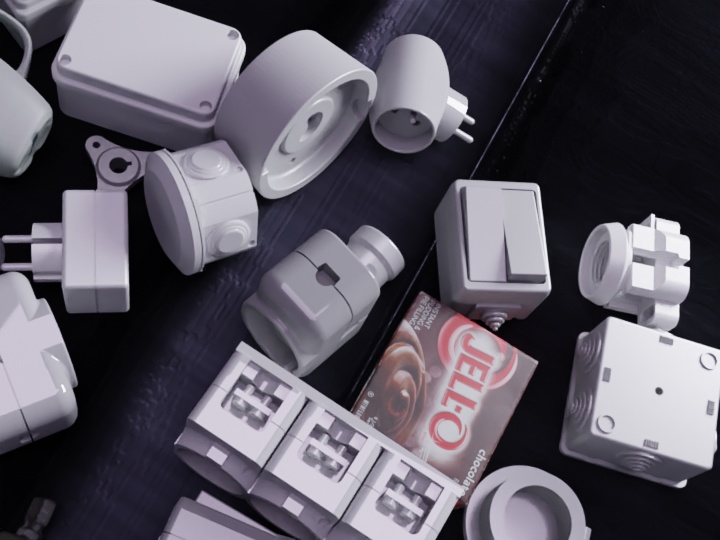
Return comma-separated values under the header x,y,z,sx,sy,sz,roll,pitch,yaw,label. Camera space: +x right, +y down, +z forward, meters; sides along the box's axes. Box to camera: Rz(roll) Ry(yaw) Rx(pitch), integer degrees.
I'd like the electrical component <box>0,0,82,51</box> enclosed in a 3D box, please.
x,y,z,sx,sy,sz,roll,pitch,yaw,label
-0.217,-0.225,0.746,0.109,0.056,0.108,-34,78,-22,electrical component

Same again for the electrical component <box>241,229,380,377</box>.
x,y,z,sx,sy,sz,roll,pitch,yaw,label
-0.033,0.025,0.660,0.059,0.095,0.053,-40,80,-23,electrical component

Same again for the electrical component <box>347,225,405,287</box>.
x,y,z,sx,sy,sz,roll,pitch,yaw,label
0.000,0.000,0.709,0.040,0.040,0.046,42,71,7,electrical component

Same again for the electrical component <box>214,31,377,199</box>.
x,y,z,sx,sy,sz,roll,pitch,yaw,label
-0.048,-0.107,0.708,0.060,0.108,0.108,43,66,14,electrical component

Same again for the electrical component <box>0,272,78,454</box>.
x,y,z,sx,sy,sz,roll,pitch,yaw,label
-0.206,0.053,0.636,0.059,0.053,0.095,-21,74,-19,electrical component

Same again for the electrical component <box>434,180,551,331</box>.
x,y,z,sx,sy,sz,roll,pitch,yaw,label
0.089,-0.008,0.718,0.062,0.061,0.096,2,68,-11,electrical component

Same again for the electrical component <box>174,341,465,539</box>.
x,y,z,sx,sy,sz,roll,pitch,yaw,label
-0.028,0.119,0.625,0.150,0.089,0.061,33,66,3,electrical component

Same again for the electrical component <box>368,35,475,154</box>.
x,y,z,sx,sy,sz,roll,pitch,yaw,label
0.049,-0.116,0.761,0.079,0.043,0.077,27,48,-22,electrical component

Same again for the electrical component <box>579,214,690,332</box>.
x,y,z,sx,sy,sz,roll,pitch,yaw,label
0.187,-0.001,0.737,0.057,0.058,0.078,12,66,-10,electrical component

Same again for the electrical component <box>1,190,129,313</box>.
x,y,z,sx,sy,sz,roll,pitch,yaw,label
-0.184,-0.011,0.670,0.077,0.047,0.065,-1,68,-12,electrical component

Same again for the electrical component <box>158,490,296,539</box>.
x,y,z,sx,sy,sz,roll,pitch,yaw,label
-0.070,0.172,0.611,0.096,0.061,0.061,24,65,-1,electrical component

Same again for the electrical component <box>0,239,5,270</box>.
x,y,z,sx,sy,sz,roll,pitch,yaw,label
-0.242,-0.021,0.652,0.044,0.065,0.044,4,67,-10,electrical component

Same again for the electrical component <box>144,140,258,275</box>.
x,y,z,sx,sy,sz,roll,pitch,yaw,label
-0.102,-0.041,0.683,0.051,0.080,0.080,-19,73,-24,electrical component

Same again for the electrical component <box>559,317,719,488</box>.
x,y,z,sx,sy,sz,roll,pitch,yaw,label
0.186,0.086,0.706,0.100,0.048,0.099,17,65,-5,electrical component

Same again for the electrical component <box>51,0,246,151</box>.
x,y,z,sx,sy,sz,roll,pitch,yaw,label
-0.141,-0.134,0.724,0.113,0.057,0.078,18,66,-4,electrical component
